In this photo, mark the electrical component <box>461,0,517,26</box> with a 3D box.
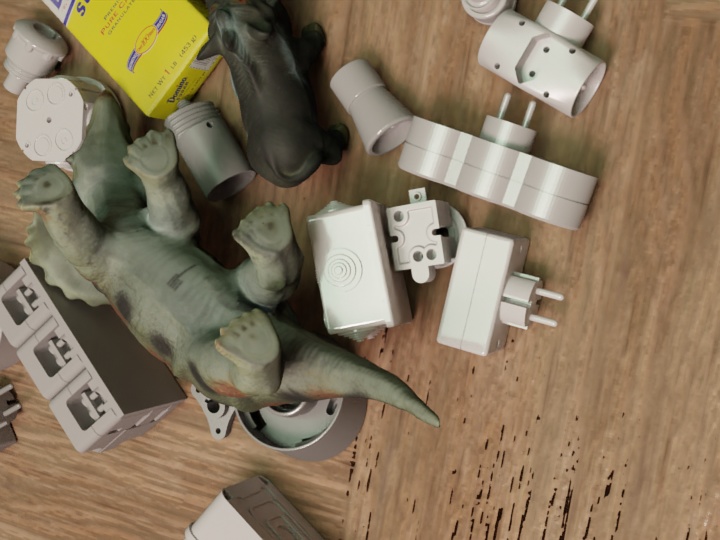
[{"bbox_3d":[0.086,-0.190,0.744,0.035,0.061,0.035,1,92,24],"label":"electrical component"}]

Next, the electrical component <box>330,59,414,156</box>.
[{"bbox_3d":[0.007,-0.122,0.792,0.044,0.044,0.065,-39,72,20],"label":"electrical component"}]

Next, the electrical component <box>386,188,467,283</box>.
[{"bbox_3d":[0.049,-0.025,0.769,0.048,0.055,0.066,-9,88,23],"label":"electrical component"}]

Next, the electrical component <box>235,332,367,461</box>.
[{"bbox_3d":[-0.046,0.095,0.823,0.099,0.064,0.099,-4,77,18],"label":"electrical component"}]

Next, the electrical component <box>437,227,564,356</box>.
[{"bbox_3d":[0.104,0.019,0.751,0.076,0.047,0.083,15,98,22],"label":"electrical component"}]

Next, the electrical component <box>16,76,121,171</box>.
[{"bbox_3d":[-0.242,-0.122,0.894,0.080,0.051,0.080,1,92,23],"label":"electrical component"}]

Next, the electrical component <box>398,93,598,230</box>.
[{"bbox_3d":[0.100,-0.085,0.747,0.138,0.052,0.073,22,100,21],"label":"electrical component"}]

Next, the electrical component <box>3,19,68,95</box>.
[{"bbox_3d":[-0.282,-0.178,0.914,0.048,0.048,0.062,46,114,16],"label":"electrical component"}]

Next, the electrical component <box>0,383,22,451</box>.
[{"bbox_3d":[-0.327,0.125,0.941,0.077,0.047,0.065,-28,81,21],"label":"electrical component"}]

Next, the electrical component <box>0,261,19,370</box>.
[{"bbox_3d":[-0.332,0.041,0.933,0.108,0.060,0.108,1,92,23],"label":"electrical component"}]

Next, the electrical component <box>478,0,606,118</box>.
[{"bbox_3d":[0.133,-0.157,0.734,0.077,0.043,0.079,34,104,19],"label":"electrical component"}]

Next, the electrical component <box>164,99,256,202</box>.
[{"bbox_3d":[-0.121,-0.099,0.846,0.043,0.043,0.081,-35,78,20],"label":"electrical component"}]

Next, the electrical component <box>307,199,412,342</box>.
[{"bbox_3d":[0.000,0.000,0.769,0.048,0.100,0.099,-11,87,11],"label":"electrical component"}]

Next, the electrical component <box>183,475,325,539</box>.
[{"bbox_3d":[-0.071,0.220,0.817,0.113,0.078,0.057,44,104,16],"label":"electrical component"}]

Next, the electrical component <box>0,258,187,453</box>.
[{"bbox_3d":[-0.224,0.067,0.871,0.062,0.089,0.150,-40,76,19],"label":"electrical component"}]
